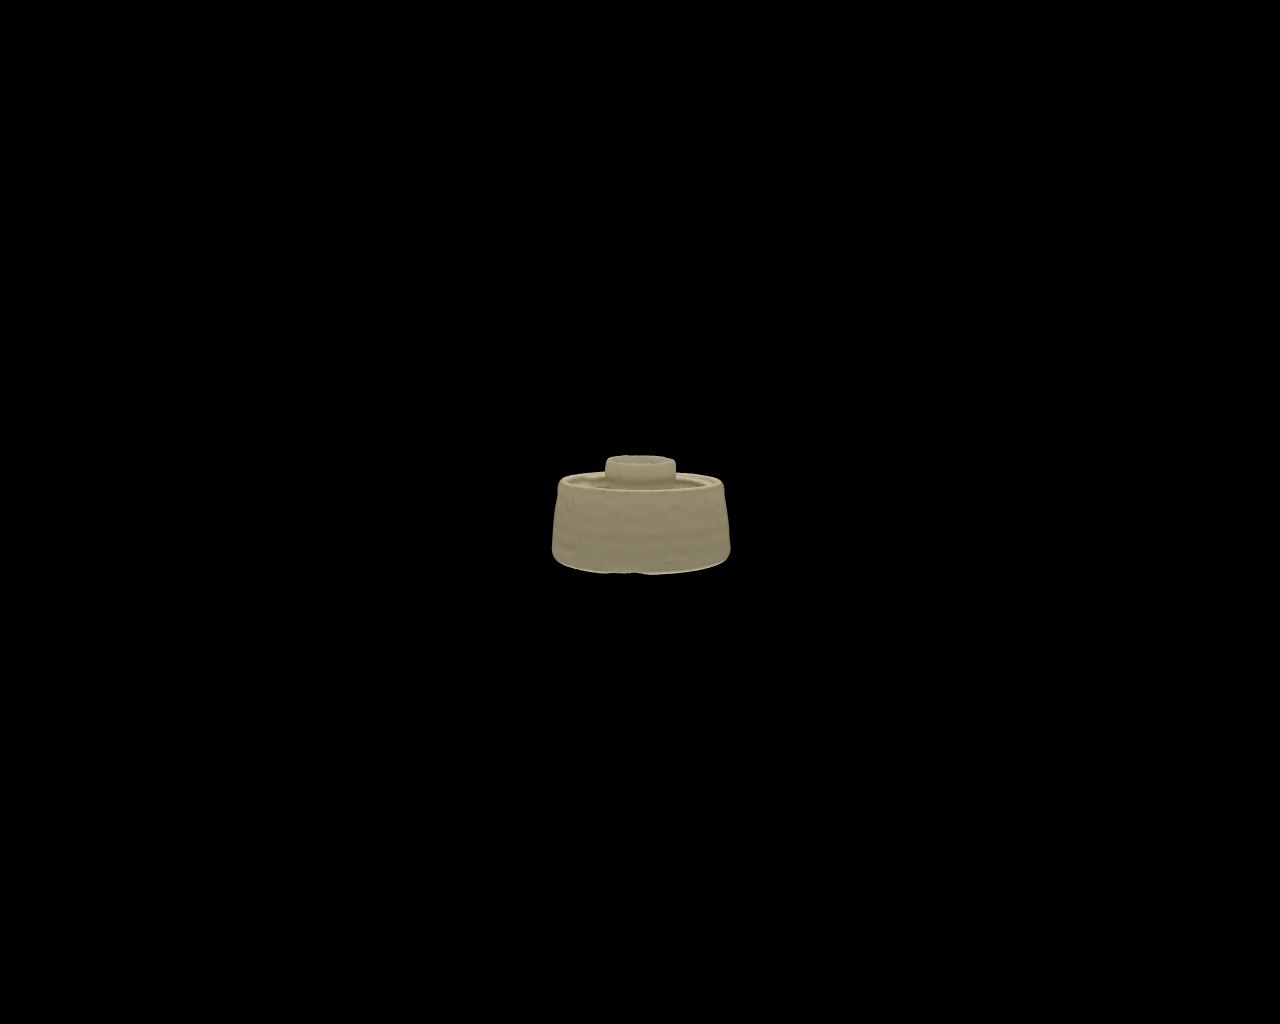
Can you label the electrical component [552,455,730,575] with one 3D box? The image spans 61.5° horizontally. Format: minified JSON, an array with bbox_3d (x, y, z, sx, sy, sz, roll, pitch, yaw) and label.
[{"bbox_3d":[0.001,-0.003,0.650,0.108,0.060,0.108,0,9,0],"label":"electrical component"}]
